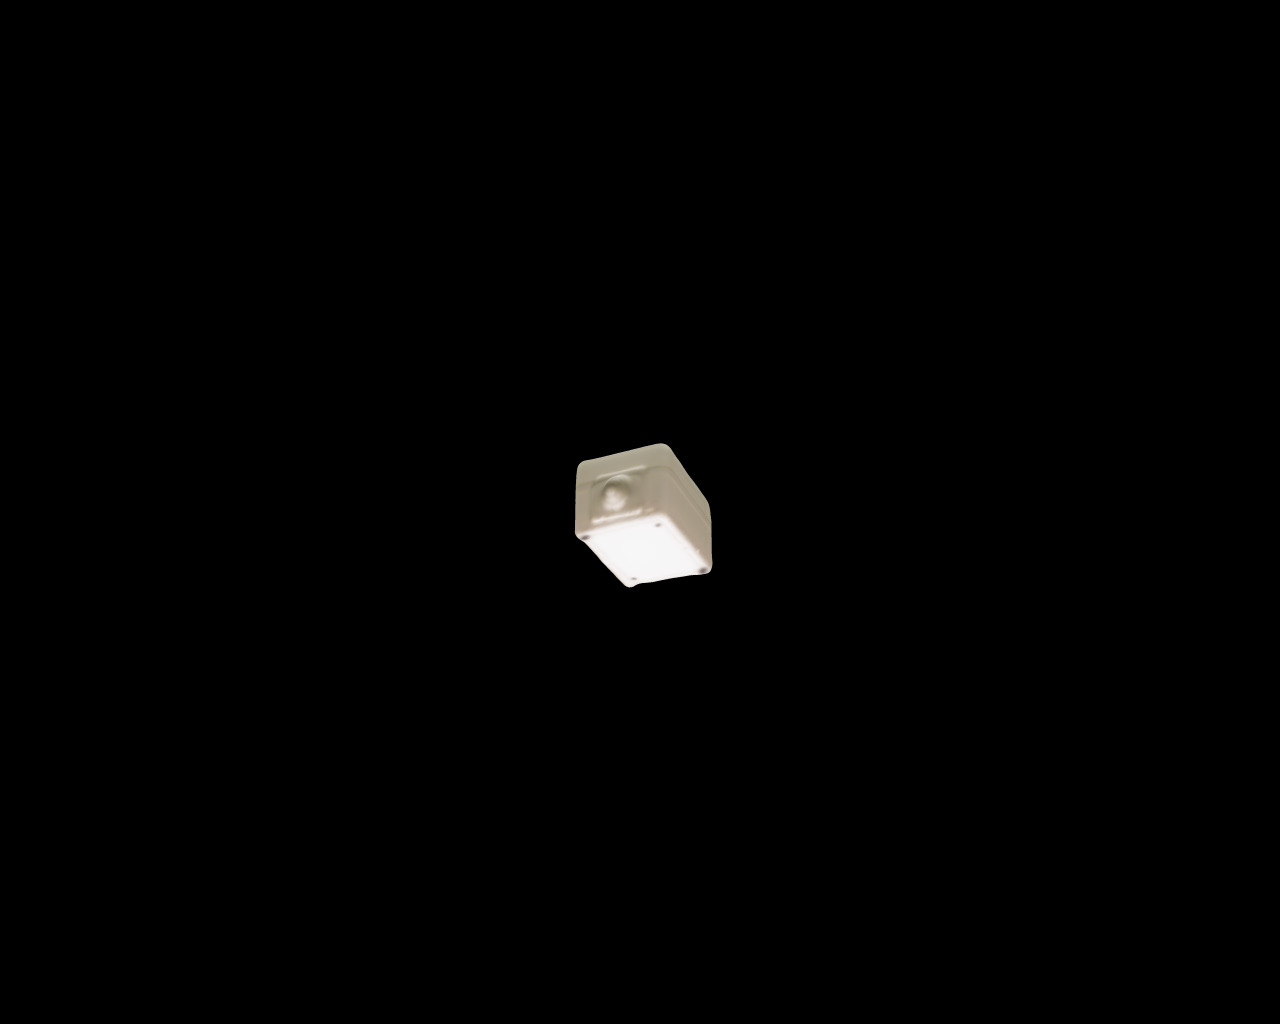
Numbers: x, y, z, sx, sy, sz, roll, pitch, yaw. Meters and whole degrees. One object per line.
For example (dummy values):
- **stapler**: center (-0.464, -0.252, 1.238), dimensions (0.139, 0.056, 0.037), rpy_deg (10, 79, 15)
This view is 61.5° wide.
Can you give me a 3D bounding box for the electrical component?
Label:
- **electrical component**: center (0.001, -0.003, 0.650), dimensions (0.062, 0.061, 0.096), rpy_deg (-12, -33, 19)
